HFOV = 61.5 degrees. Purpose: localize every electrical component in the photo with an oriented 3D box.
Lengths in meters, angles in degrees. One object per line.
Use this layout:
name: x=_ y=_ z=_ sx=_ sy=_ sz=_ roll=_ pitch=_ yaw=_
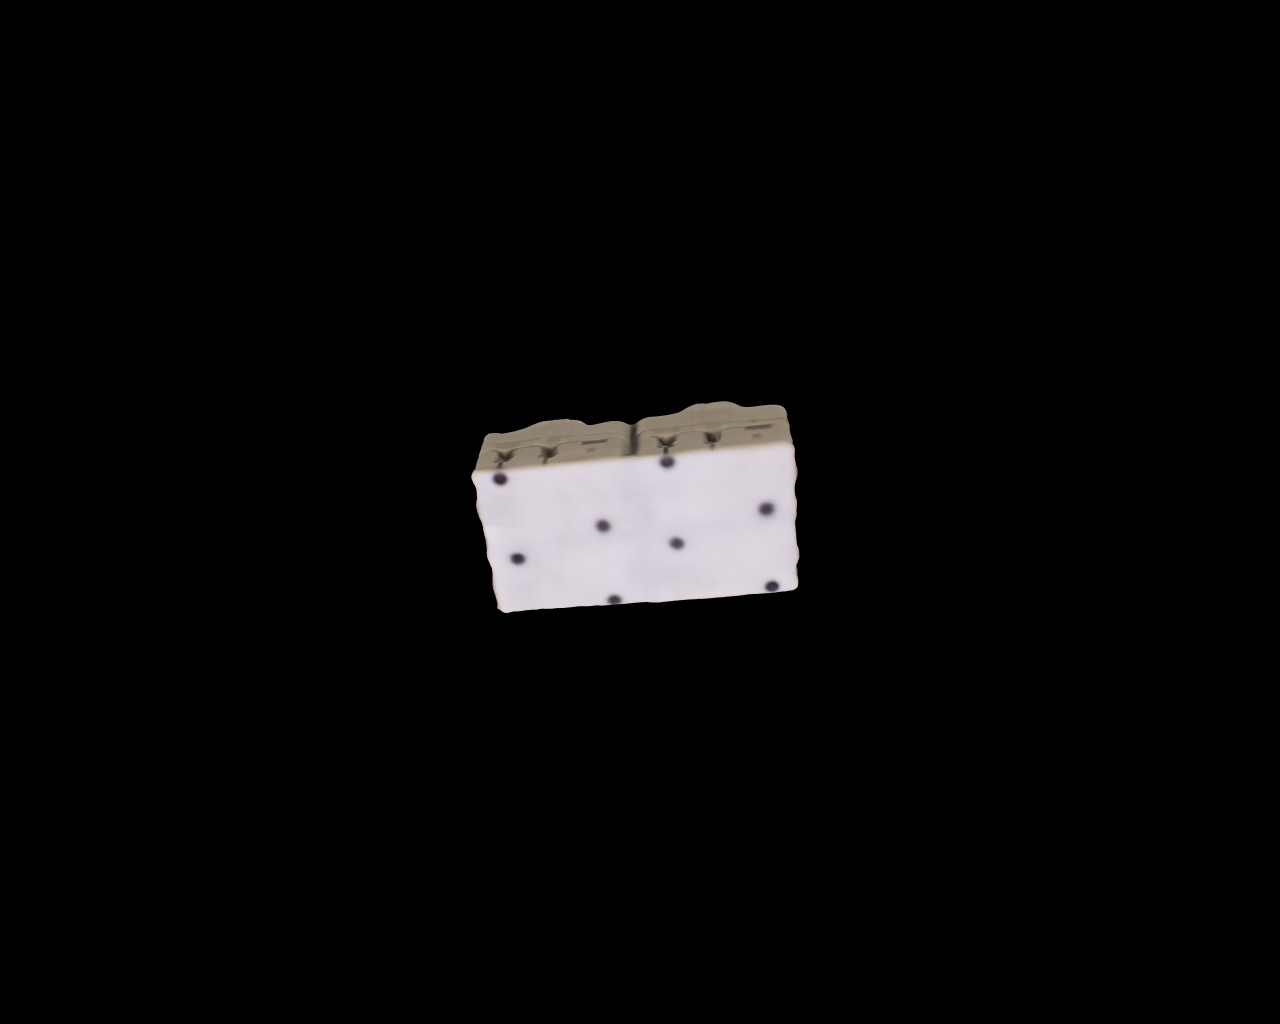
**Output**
electrical component: x=0.001 y=-0.003 z=0.650 sx=0.186 sy=0.105 sz=0.060 roll=-5 pitch=31 yaw=3
